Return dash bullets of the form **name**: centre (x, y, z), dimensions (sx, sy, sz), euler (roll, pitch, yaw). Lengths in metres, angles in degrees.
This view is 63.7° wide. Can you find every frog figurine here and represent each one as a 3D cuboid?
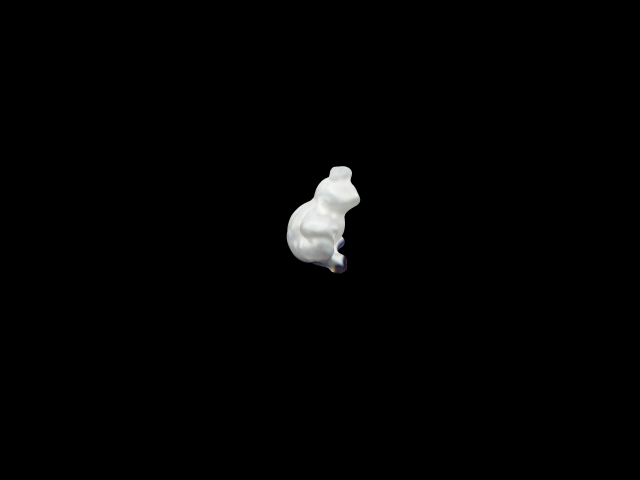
- **frog figurine**: centre (0.003, -0.043, 0.850), dimensions (0.123, 0.156, 0.140), euler (9, 33, 14)
